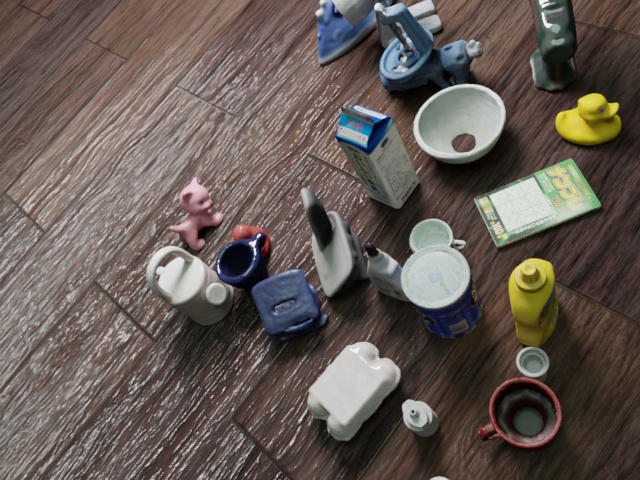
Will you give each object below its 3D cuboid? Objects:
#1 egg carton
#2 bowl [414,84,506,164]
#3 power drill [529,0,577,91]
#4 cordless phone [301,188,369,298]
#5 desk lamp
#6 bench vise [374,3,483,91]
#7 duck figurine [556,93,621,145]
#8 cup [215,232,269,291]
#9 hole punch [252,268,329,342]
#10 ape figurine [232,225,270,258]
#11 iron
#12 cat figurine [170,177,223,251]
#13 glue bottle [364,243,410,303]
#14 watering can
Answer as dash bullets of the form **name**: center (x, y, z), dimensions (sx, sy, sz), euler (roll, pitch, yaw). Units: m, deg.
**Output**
- **egg carton**: center (0.053, 0.239, 0.916), dimensions (0.107, 0.070, 0.150), euler (36, 81, 34)
- **bowl**: center (0.263, -0.202, 1.064), dimensions (0.167, 0.075, 0.167), euler (-10, 59, 18)
- **power drill**: center (0.409, -0.381, 1.017), dimensions (0.075, 0.209, 0.229), euler (-9, 60, 19)
- **cordless phone**: center (0.009, 0.004, 0.994), dimensions (0.094, 0.186, 0.147), euler (-25, 56, 9)
- **desk lamp**: center (0.130, -0.513, 1.209), dimensions (0.203, 0.214, 0.118), euler (-20, 57, 13)
- **bench vise**: center (0.198, -0.383, 1.104), dimensions (0.207, 0.220, 0.121), euler (-14, 58, 16)
- **duck figurine**: center (0.458, -0.214, 0.978), dimensions (0.104, 0.086, 0.077), euler (8, 67, 27)
- **cup**: center (-0.130, 0.047, 1.086), dimensions (0.091, 0.095, 0.118), euler (31, 78, 33)
- **hole punch**: center (-0.054, 0.116, 1.017), dimensions (0.108, 0.091, 0.101), euler (-24, 56, 10)
- **ape figurine**: center (-0.141, 0.001, 1.118), dimensions (0.077, 0.092, 0.076), euler (33, 79, 34)
- **iron**: center (0.057, -0.537, 1.298), dimensions (0.118, 0.142, 0.258), euler (31, 78, 33)
- **cat figurine**: center (-0.265, -0.060, 1.191), dimensions (0.067, 0.118, 0.128), euler (23, 74, 32)
- **glue bottle**: center (0.105, 0.047, 0.935), dimensions (0.077, 0.174, 0.037), euler (23, 74, 32)
- **watering can**: center (-0.240, 0.079, 1.056), dimensions (0.172, 0.195, 0.101), euler (-5, 61, 21)
